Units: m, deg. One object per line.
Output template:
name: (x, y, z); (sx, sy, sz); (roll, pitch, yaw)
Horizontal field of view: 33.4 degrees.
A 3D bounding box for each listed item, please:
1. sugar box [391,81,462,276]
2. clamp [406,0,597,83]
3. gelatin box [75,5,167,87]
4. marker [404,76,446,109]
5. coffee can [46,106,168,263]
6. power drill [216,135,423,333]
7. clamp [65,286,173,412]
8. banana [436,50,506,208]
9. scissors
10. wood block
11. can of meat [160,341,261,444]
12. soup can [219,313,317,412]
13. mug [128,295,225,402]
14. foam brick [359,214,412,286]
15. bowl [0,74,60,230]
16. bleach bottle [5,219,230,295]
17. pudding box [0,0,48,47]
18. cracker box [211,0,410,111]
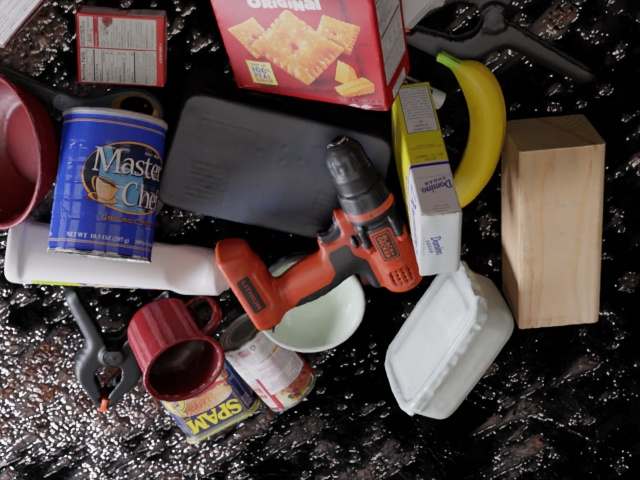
sugar box: (0.102, -0.062, 1.051); (0.048, 0.176, 0.093); (-6, 140, 1)
clamp: (0.176, -0.234, 1.054); (0.210, 0.036, 0.164); (0, 117, 2)
gelatin box: (-0.199, -0.194, 1.070); (0.089, 0.030, 0.073); (3, 118, -3)
marker: (0.073, -0.167, 1.095); (0.121, 0.020, 0.020); (23, 114, -12)
coffee can: (-0.209, -0.052, 1.050); (0.102, 0.103, 0.140); (6, 86, -5)
power drill: (-0.007, 0.001, 1.077); (0.188, 0.057, 0.184); (-23, 117, 11)
clamp: (-0.228, 0.121, 1.224); (0.120, 0.039, 0.171); (1, 123, -8)
banana: (0.157, -0.108, 1.105); (0.070, 0.037, 0.198); (10, 128, 19)
scissors: (-0.247, -0.152, 1.097); (0.201, 0.016, 0.096); (41, 108, -20)
wood block: (0.245, -0.019, 1.134); (0.090, 0.091, 0.206); (-5, 116, 0)
can of meat: (-0.133, 0.175, 1.244); (0.102, 0.057, 0.084); (-28, 112, 12)
soup can: (-0.060, 0.138, 1.219); (0.068, 0.068, 0.102); (-32, 113, 14)
mug: (-0.154, 0.108, 1.172); (0.117, 0.082, 0.093); (-49, 134, 11)
foam brick: (0.076, 0.009, 1.166); (0.078, 0.053, 0.051); (-14, 116, 4)
bowl: (-0.313, -0.094, 1.078); (0.162, 0.055, 0.162); (10, 107, 36)
bleach bottle: (-0.200, 0.025, 1.141); (0.250, 0.102, 0.068); (6, 87, -5)
pudding box: (-0.270, -0.242, 1.010); (0.039, 0.090, 0.114); (38, 109, -18)
cracker box: (-0.015, -0.219, 0.962); (0.164, 0.072, 0.213); (13, 148, 20)
